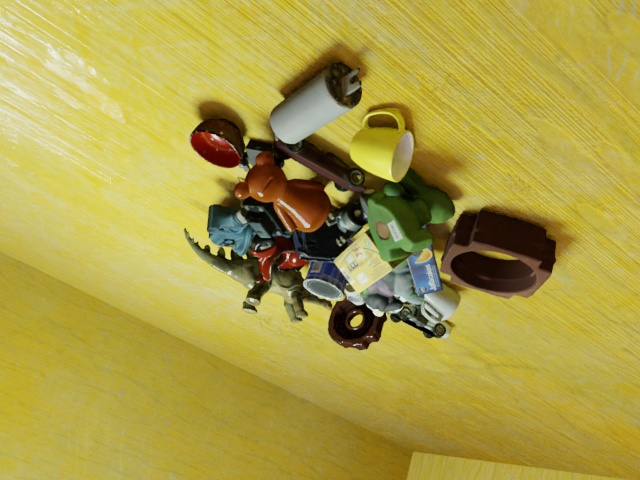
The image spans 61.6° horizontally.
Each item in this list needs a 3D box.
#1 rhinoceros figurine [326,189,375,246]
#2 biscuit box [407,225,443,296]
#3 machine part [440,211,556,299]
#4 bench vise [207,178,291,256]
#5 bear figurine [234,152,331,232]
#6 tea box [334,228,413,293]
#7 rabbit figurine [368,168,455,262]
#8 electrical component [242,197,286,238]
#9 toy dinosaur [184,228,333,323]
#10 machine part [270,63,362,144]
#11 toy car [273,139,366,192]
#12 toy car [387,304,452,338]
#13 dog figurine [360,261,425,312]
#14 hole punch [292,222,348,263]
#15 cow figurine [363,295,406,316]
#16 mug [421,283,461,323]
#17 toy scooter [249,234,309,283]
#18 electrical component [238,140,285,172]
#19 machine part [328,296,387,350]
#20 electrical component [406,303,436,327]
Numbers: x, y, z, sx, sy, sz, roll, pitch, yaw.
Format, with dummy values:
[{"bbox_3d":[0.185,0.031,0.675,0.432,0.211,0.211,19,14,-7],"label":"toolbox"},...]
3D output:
[{"bbox_3d":[0.078,-0.047,1.136,0.073,0.112,0.190,63,165,5],"label":"rhinoceros figurine"},{"bbox_3d":[0.215,0.029,1.158,0.063,0.059,0.202,-15,128,11],"label":"biscuit box"},{"bbox_3d":[0.362,0.033,1.105,0.202,0.087,0.200,15,153,8],"label":"machine part"},{"bbox_3d":[-0.170,-0.031,1.344,0.240,0.129,0.223,9,149,-25],"label":"bench vise"},{"bbox_3d":[-0.077,-0.095,1.090,0.195,0.120,0.132,29,-174,-23],"label":"bear figurine"},{"bbox_3d":[0.109,0.037,1.141,0.098,0.068,0.169,54,148,4],"label":"tea box"},{"bbox_3d":[0.175,-0.055,1.024,0.159,0.170,0.121,60,149,13],"label":"rabbit figurine"},{"bbox_3d":[-0.112,-0.074,1.190,0.058,0.134,0.114,4,150,30],"label":"electrical component"},{"bbox_3d":[-0.159,0.100,1.467,0.471,0.198,0.105,22,146,-25],"label":"toy dinosaur"},{"bbox_3d":[-0.011,-0.224,0.899,0.079,0.079,0.243,34,152,-25],"label":"machine part"},{"bbox_3d":[0.003,-0.152,1.051,0.202,0.053,0.089,26,169,-13],"label":"toy car"},{"bbox_3d":[0.288,0.236,1.575,0.202,0.056,0.073,27,159,-9],"label":"toy car"},{"bbox_3d":[0.156,0.066,1.283,0.192,0.108,0.219,-17,134,23],"label":"dog figurine"},{"bbox_3d":[-0.003,-0.004,1.243,0.142,0.115,0.092,7,166,-28],"label":"hole punch"},{"bbox_3d":[0.189,0.142,1.449,0.098,0.068,0.167,43,137,-23],"label":"cow figurine"},{"bbox_3d":[0.287,0.152,1.368,0.107,0.109,0.081,37,152,-3],"label":"mug"},{"bbox_3d":[-0.095,0.045,1.294,0.184,0.135,0.075,0,-149,-36],"label":"toy scooter"},{"bbox_3d":[-0.121,-0.165,1.124,0.102,0.045,0.078,15,154,11],"label":"electrical component"},{"bbox_3d":[0.110,0.240,1.585,0.180,0.179,0.056,2,150,32],"label":"machine part"},{"bbox_3d":[0.287,0.213,1.519,0.094,0.063,0.021,31,152,-21],"label":"electrical component"}]
